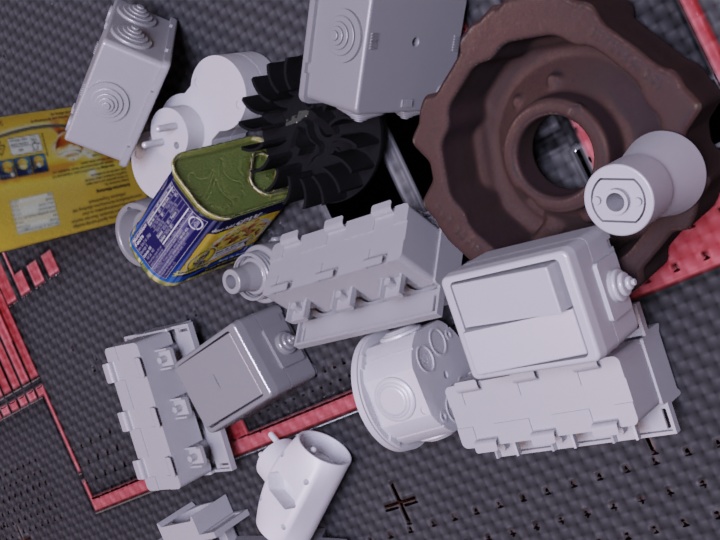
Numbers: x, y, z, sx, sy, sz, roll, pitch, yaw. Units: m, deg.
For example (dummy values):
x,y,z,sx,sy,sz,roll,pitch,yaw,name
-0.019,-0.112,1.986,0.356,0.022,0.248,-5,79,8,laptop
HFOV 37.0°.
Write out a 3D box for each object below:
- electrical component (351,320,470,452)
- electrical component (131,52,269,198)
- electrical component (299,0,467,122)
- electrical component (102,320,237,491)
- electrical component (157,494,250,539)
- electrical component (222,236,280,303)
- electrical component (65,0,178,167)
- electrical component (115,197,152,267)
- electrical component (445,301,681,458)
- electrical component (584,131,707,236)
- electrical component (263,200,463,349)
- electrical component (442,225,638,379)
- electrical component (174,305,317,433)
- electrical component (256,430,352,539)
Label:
x,y,z,sx,sy,sz,roll,pitch,yaw,name
0.035,0.074,0.695,0.051,0.080,0.080,-21,90,34,electrical component
-0.123,-0.099,0.765,0.138,0.074,0.052,-40,79,37,electrical component
0.016,-0.139,0.634,0.048,0.100,0.099,25,115,40,electrical component
-0.153,0.109,0.856,0.079,0.063,0.121,-13,96,38,electrical component
-0.127,0.225,0.885,0.081,0.042,0.063,-20,92,39,electrical component
-0.070,0.003,0.762,0.048,0.062,0.048,10,106,38,electrical component
-0.172,-0.137,0.773,0.048,0.099,0.099,21,119,-18,electrical component
-0.154,-0.031,0.825,0.055,0.047,0.055,12,110,34,electrical component
0.118,0.072,0.643,0.121,0.063,0.078,-16,93,39,electrical component
0.137,-0.040,0.524,0.044,0.065,0.044,13,114,32,electrical component
0.000,0.000,0.701,0.121,0.063,0.078,-15,53,39,electrical component
0.100,0.018,0.575,0.096,0.061,0.061,-14,98,39,electrical component
-0.084,0.072,0.795,0.096,0.061,0.061,-34,82,38,electrical component
-0.051,0.153,0.803,0.079,0.043,0.077,42,112,42,electrical component
